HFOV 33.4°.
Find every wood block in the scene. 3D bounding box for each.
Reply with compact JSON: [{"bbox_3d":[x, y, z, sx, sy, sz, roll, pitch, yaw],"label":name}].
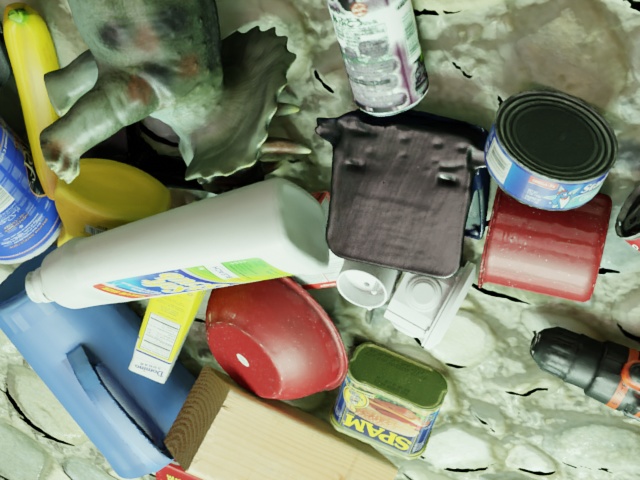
[{"bbox_3d":[-0.038,0.215,1.067,0.205,0.091,0.090,30,177,-24],"label":"wood block"}]

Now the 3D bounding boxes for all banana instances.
[{"bbox_3d":[-0.241,-0.126,0.906,0.037,0.069,0.198,1,134,3],"label":"banana"}]

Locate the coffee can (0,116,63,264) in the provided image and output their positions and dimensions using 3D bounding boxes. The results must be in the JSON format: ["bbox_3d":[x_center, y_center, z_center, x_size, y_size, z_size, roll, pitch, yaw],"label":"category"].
[{"bbox_3d":[-0.302,-0.053,0.958,0.103,0.102,0.140,12,158,20],"label":"coffee can"}]

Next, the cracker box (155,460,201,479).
[{"bbox_3d":[-0.087,0.320,1.283,0.214,0.072,0.164,20,138,12],"label":"cracker box"}]

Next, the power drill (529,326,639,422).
[{"bbox_3d":[0.261,0.098,0.812,0.184,0.057,0.187,21,165,6],"label":"power drill"}]

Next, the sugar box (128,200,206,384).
[{"bbox_3d":[-0.134,0.053,1.011,0.048,0.093,0.176,22,141,0],"label":"sugar box"}]

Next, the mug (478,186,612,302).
[{"bbox_3d":[0.167,0.004,0.795,0.081,0.093,0.117,12,157,12],"label":"mug"}]

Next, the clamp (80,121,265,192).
[{"bbox_3d":[-0.153,-0.065,0.942,0.164,0.036,0.210,39,141,-13],"label":"clamp"}]

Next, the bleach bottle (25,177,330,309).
[{"bbox_3d":[-0.126,0.015,0.874,0.251,0.068,0.102,-14,161,21],"label":"bleach bottle"}]

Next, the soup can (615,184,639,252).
[{"bbox_3d":[0.267,0.001,0.744,0.102,0.068,0.069,37,140,-11],"label":"soup can"}]

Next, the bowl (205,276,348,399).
[{"bbox_3d":[-0.054,0.096,1.000,0.162,0.055,0.162,28,142,24],"label":"bowl"}]

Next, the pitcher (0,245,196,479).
[{"bbox_3d":[-0.229,0.128,1.113,0.149,0.144,0.242,-13,122,42],"label":"pitcher"}]

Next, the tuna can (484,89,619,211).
[{"bbox_3d":[0.156,-0.061,0.728,0.086,0.086,0.034,23,141,7],"label":"tuna can"}]

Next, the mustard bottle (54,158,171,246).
[{"bbox_3d":[-0.190,0.002,0.972,0.096,0.058,0.192,15,149,-4],"label":"mustard bottle"}]

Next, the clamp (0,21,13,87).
[{"bbox_3d":[-0.330,-0.143,0.936,0.120,0.039,0.172,3,145,-28],"label":"clamp"}]

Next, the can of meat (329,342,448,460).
[{"bbox_3d":[0.067,0.154,1.030,0.102,0.057,0.084,22,137,8],"label":"can of meat"}]

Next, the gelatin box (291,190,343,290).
[{"bbox_3d":[-0.006,0.001,0.932,0.073,0.030,0.089,-10,126,39],"label":"gelatin box"}]
